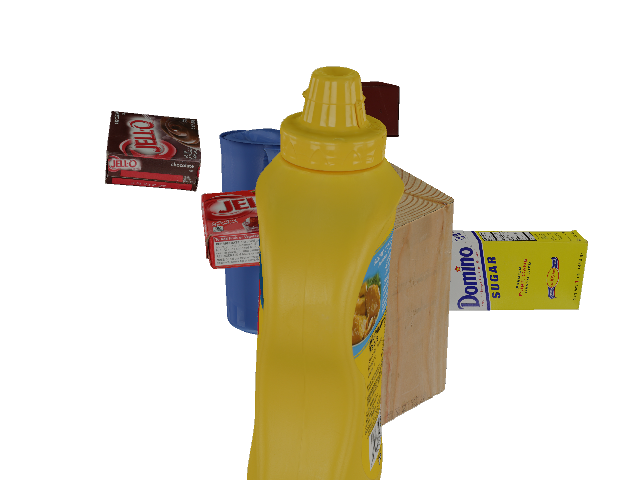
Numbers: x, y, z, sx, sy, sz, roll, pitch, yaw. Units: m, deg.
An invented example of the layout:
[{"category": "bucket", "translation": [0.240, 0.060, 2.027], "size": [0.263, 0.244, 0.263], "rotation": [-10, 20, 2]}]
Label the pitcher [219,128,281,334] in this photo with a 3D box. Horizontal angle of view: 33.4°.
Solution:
[{"category": "pitcher", "translation": [-0.057, -0.011, 1.287], "size": [0.145, 0.243, 0.148], "rotation": [12, 17, 37]}]

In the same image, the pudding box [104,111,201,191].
[{"category": "pudding box", "translation": [-0.167, -0.090, 1.063], "size": [0.090, 0.039, 0.113], "rotation": [5, 25, -11]}]

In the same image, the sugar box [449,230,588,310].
[{"category": "sugar box", "translation": [0.228, 0.037, 1.291], "size": [0.176, 0.093, 0.048], "rotation": [-2, 21, -9]}]

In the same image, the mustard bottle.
[{"category": "mustard bottle", "translation": [0.002, 0.024, 0.437], "size": [0.058, 0.192, 0.096], "rotation": [8, 25, 10]}]

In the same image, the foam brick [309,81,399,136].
[{"category": "foam brick", "translation": [0.033, -0.129, 1.057], "size": [0.078, 0.051, 0.053], "rotation": [-4, 14, -20]}]

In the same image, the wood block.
[{"category": "wood block", "translation": [0.054, 0.049, 0.944], "size": [0.090, 0.206, 0.091], "rotation": [-24, 39, -29]}]

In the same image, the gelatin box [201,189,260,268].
[{"category": "gelatin box", "translation": [-0.039, -0.012, 0.757], "size": [0.089, 0.030, 0.073], "rotation": [-5, 26, -7]}]
